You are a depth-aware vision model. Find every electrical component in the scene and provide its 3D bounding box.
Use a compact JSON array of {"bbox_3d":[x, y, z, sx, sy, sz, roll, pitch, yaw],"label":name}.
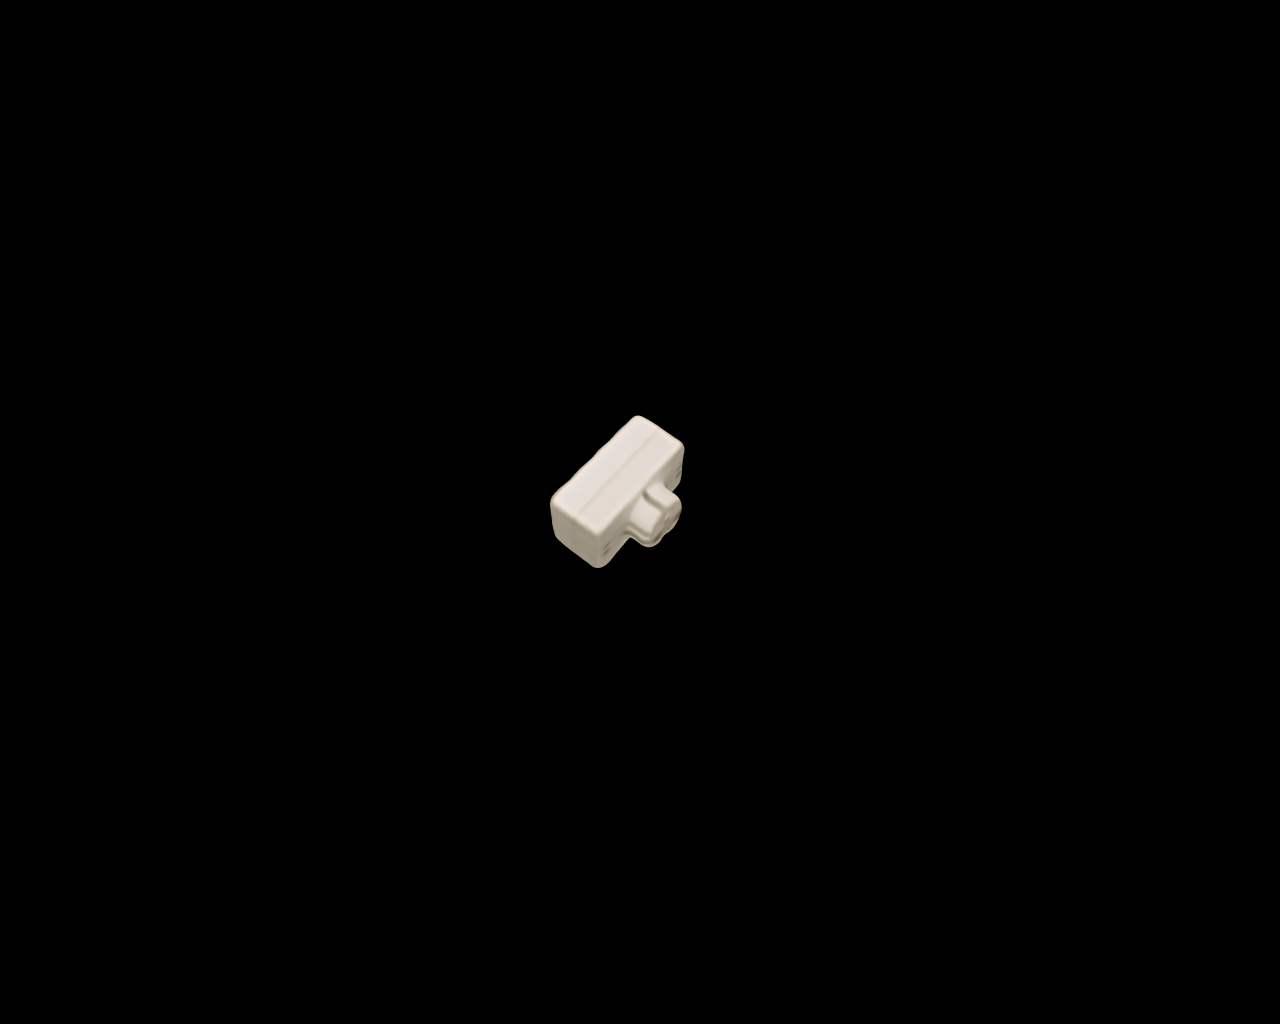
[{"bbox_3d":[0.001,-0.003,0.650,0.076,0.083,0.047,36,-24,18],"label":"electrical component"}]
